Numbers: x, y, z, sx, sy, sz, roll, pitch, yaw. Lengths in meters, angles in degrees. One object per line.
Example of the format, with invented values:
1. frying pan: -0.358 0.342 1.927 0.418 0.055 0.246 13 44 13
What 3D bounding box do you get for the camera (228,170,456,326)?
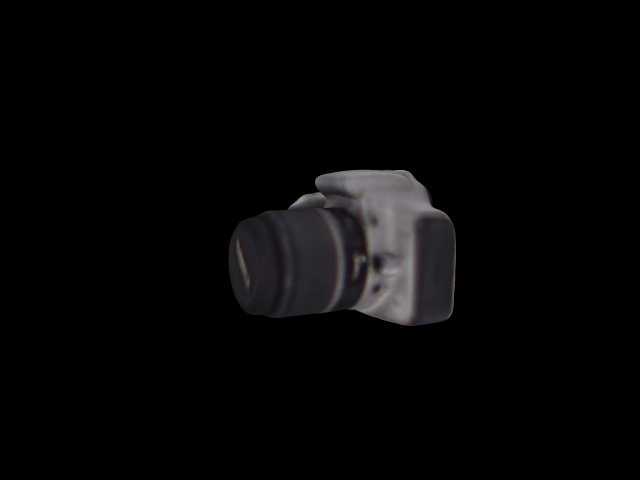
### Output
1. camera: 0.004 0.001 0.400 0.137 0.101 0.142 -4 7 -29
